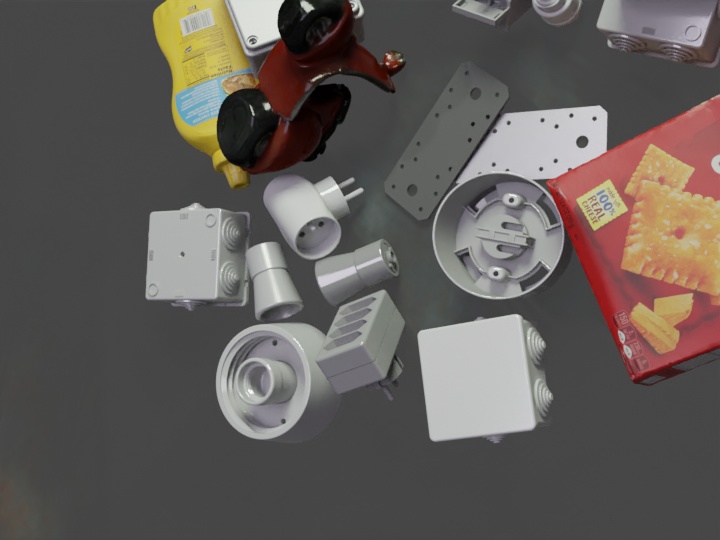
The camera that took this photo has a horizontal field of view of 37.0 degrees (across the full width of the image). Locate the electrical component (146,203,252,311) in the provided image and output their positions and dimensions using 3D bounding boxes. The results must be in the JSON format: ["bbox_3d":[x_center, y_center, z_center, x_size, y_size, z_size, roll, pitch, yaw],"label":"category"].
[{"bbox_3d":[-0.151,-0.012,0.999,0.100,0.048,0.099,-1,84,29],"label":"electrical component"}]

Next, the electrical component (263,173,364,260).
[{"bbox_3d":[-0.035,-0.056,0.937,0.079,0.043,0.077,-29,42,-7],"label":"electrical component"}]

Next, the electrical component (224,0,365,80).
[{"bbox_3d":[-0.063,-0.240,0.951,0.109,0.056,0.108,-21,72,-3],"label":"electrical component"}]

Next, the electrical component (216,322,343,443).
[{"bbox_3d":[-0.076,0.097,0.936,0.108,0.060,0.108,-4,83,29],"label":"electrical component"}]

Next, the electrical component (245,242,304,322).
[{"bbox_3d":[-0.079,0.008,0.962,0.044,0.044,0.065,-26,68,24],"label":"electrical component"}]

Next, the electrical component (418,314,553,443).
[{"bbox_3d":[0.099,0.086,0.846,0.100,0.048,0.099,-12,79,28],"label":"electrical component"}]

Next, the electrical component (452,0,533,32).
[{"bbox_3d":[0.114,-0.234,0.860,0.042,0.063,0.081,28,56,28],"label":"electrical component"}]

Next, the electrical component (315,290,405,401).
[{"bbox_3d":[0.011,0.073,0.889,0.047,0.083,0.075,-22,112,26],"label":"electrical component"}]

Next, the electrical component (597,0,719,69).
[{"bbox_3d":[0.234,-0.207,0.806,0.100,0.048,0.099,20,94,30],"label":"electrical component"}]

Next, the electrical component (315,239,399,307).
[{"bbox_3d":[0.000,0.000,0.918,0.065,0.044,0.044,-22,74,21],"label":"electrical component"}]

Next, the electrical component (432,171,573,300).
[{"bbox_3d":[0.115,-0.025,0.842,0.099,0.064,0.099,-4,82,29],"label":"electrical component"}]

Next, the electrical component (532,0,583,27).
[{"bbox_3d":[0.151,-0.215,0.845,0.035,0.061,0.035,-4,82,29],"label":"electrical component"}]
